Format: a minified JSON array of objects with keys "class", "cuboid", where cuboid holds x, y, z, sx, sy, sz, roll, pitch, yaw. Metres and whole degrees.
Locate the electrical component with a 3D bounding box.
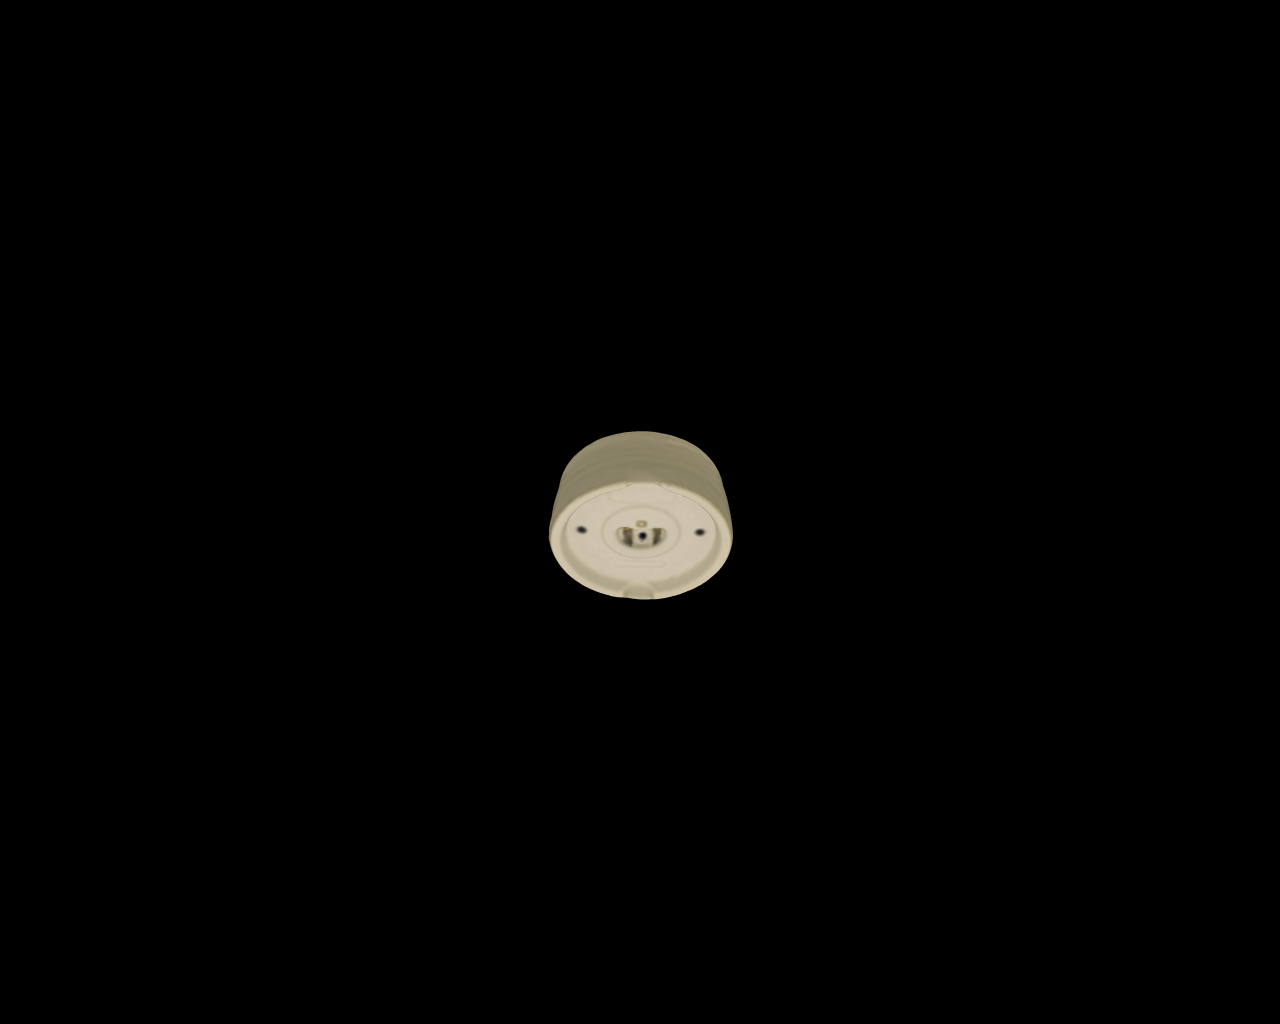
[{"class":"electrical component","cuboid":[0.001,-0.003,0.650,0.108,0.060,0.108,0,-43,0]}]
